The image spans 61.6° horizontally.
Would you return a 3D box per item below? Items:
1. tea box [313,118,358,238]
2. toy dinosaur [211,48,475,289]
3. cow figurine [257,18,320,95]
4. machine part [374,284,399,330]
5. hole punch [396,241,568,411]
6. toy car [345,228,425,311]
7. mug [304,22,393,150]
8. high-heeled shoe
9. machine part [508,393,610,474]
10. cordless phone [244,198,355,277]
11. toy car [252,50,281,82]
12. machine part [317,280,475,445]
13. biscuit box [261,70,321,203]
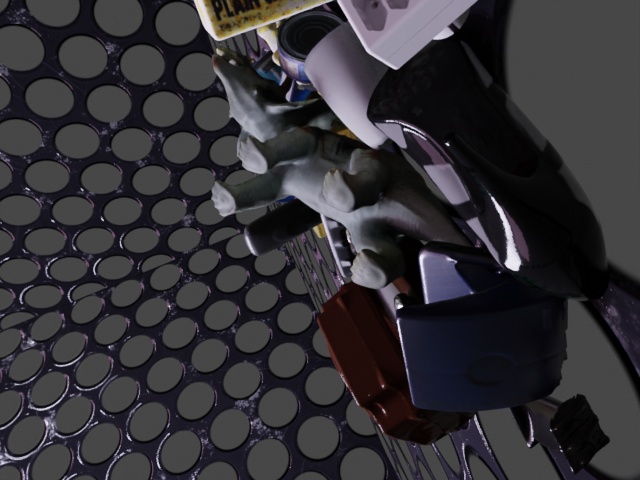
[{"bbox_3d":[0.012,-0.097,0.803,0.068,0.098,0.169,-123,14,-49],"label":"tea box"},{"bbox_3d":[0.030,-0.065,0.577,0.405,0.192,0.131,32,133,19],"label":"toy dinosaur"},{"bbox_3d":[-0.033,-0.269,0.724,0.098,0.068,0.167,39,-160,-52],"label":"cow figurine"},{"bbox_3d":[0.123,0.087,0.627,0.079,0.079,0.243,76,170,-50],"label":"machine part"},{"bbox_3d":[0.120,0.072,0.400,0.116,0.092,0.142,7,129,30],"label":"hole punch"},{"bbox_3d":[0.097,0.027,0.589,0.202,0.089,0.053,-124,17,-52],"label":"toy car"},{"bbox_3d":[0.043,-0.138,0.519,0.107,0.081,0.109,58,165,7],"label":"mug"},{"bbox_3d":[0.116,-0.061,0.384,0.145,0.086,0.249,38,-156,-21],"label":"high-heeled shoe"},{"bbox_3d":[0.193,0.150,0.472,0.139,0.039,0.084,166,87,-85],"label":"machine part"},{"bbox_3d":[-0.002,-0.002,0.731,0.089,0.184,0.146,45,158,54],"label":"cordless phone"},{"bbox_3d":[-0.056,-0.237,0.878,0.103,0.109,0.161,48,179,9],"label":"toy car"},{"bbox_3d":[0.097,0.157,0.702,0.201,0.087,0.201,36,-160,-48],"label":"machine part"},{"bbox_3d":[-0.040,-0.156,0.822,0.059,0.063,0.202,-123,39,-48],"label":"biscuit box"}]
